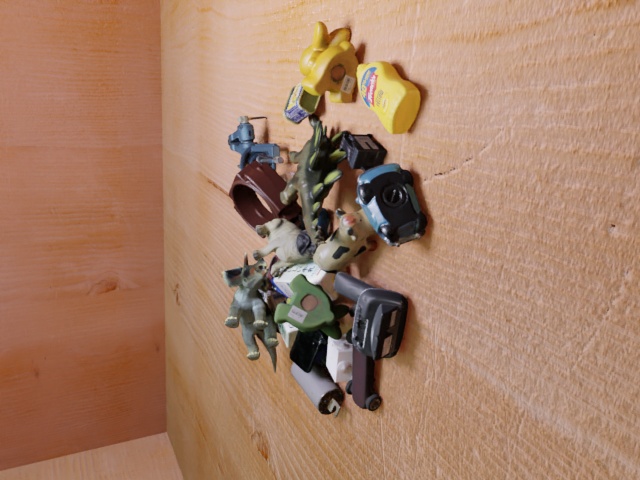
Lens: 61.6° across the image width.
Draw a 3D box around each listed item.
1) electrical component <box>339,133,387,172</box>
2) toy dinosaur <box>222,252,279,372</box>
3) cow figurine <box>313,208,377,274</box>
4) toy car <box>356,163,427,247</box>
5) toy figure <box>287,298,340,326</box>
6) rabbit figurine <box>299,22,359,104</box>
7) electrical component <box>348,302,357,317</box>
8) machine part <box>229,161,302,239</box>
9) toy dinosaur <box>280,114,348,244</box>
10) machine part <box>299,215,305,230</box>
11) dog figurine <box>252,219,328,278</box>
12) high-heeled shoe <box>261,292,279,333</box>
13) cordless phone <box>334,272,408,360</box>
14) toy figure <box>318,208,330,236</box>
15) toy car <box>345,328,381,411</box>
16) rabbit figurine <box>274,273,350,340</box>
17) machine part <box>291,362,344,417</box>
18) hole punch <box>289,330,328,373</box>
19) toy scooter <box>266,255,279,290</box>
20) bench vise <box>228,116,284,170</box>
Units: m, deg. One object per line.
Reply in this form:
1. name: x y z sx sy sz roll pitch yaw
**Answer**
1. electrical component: 0.096 -0.173 1.118 0.119 0.075 0.047 -117 34 -44
2. toy dinosaur: -0.184 0.203 1.507 0.404 0.131 0.192 84 -178 -49
3. cow figurine: 0.058 -0.001 1.156 0.195 0.127 0.085 -45 56 35
4. toy car: 0.138 -0.060 1.044 0.103 0.109 0.161 102 145 -75
5. toy figure: -0.020 0.174 1.383 0.180 0.089 0.082 37 122 59
6. rabbit figurine: 0.004 -0.402 1.211 0.173 0.122 0.162 42 126 54
7. electrical component: 0.105 0.153 1.192 0.078 0.045 0.102 49 148 6
8. machine part: -0.158 -0.105 1.509 0.201 0.087 0.201 45 149 3
9. toy dinosaur: -0.012 -0.146 1.228 0.198 0.105 0.471 125 152 -48
10. machine part: -0.060 -0.014 1.432 0.139 0.039 0.084 -35 63 18
11. dog figurine: -0.053 -0.008 1.321 0.191 0.121 0.172 -20 51 30
12. high-heeled shoe: -0.126 0.193 1.650 0.249 0.086 0.145 30 90 38
13. cordless phone: 0.087 0.155 1.127 0.184 0.089 0.146 27 118 41
14. toy figure: -0.004 -0.004 1.359 0.058 0.064 0.154 8 111 22
15. toy car: 0.101 0.286 1.207 0.089 0.053 0.202 24 119 53
16. rabbit figurine: -0.014 0.158 1.238 0.170 0.159 0.121 97 -169 -77
17. machine part: -0.009 0.376 1.410 0.243 0.079 0.079 36 126 57
18. hole punch: -0.006 0.278 1.395 0.142 0.092 0.115 28 100 59
19. toy scooter: -0.089 0.081 1.499 0.135 0.075 0.183 42 111 39
20. bench vise: -0.181 -0.261 1.591 0.241 0.129 0.223 13 102 53
